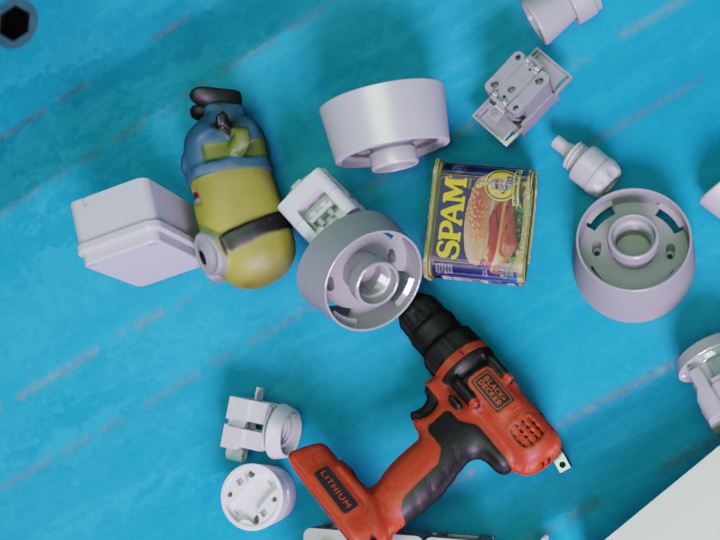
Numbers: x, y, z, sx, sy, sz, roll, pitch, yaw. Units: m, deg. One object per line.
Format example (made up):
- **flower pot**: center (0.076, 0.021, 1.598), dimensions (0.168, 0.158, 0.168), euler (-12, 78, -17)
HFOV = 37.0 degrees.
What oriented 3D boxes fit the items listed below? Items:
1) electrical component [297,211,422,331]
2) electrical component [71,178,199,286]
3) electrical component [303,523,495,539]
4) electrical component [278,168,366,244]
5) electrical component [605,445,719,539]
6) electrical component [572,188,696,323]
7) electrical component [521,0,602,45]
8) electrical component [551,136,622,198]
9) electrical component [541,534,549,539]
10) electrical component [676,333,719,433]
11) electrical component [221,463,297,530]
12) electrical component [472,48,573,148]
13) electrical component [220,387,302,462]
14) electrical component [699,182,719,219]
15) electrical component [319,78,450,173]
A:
- **electrical component**: center (0.000, 0.000, 0.884), dimensions (0.099, 0.099, 0.064), euler (-52, 38, 3)
- **electrical component**: center (-0.193, -0.030, 0.947), dimensions (0.078, 0.113, 0.057), euler (-18, 75, 11)
- **electrical component**: center (0.030, 0.258, 0.873), dimensions (0.150, 0.062, 0.089), euler (1, 82, 15)
- **electrical component**: center (-0.028, -0.048, 0.918), dimensions (0.050, 0.089, 0.055), euler (-44, 74, 5)
- **electrical component**: center (0.272, 0.206, 0.809), dimensions (0.186, 0.060, 0.105), euler (-41, 65, 6)
- **electrical component**: center (0.222, -0.014, 0.873), dimensions (0.099, 0.064, 0.099), euler (-5, 67, 12)
- **electrical component**: center (0.171, -0.225, 0.914), dimensions (0.055, 0.045, 0.045), euler (-31, 76, 8)
- **electrical component**: center (0.186, -0.090, 0.897), dimensions (0.061, 0.035, 0.035), euler (42, 94, 19)
- **electrical component**: center (0.137, 0.246, 0.845), dimensions (0.047, 0.066, 0.076), euler (13, 85, 16)
- **electrical component**: center (0.281, 0.085, 0.829), dimensions (0.058, 0.078, 0.057), euler (-29, 57, 10)
- **electrical component**: center (-0.085, 0.193, 0.920), dimensions (0.055, 0.047, 0.055), euler (-2, 81, 15)
- **electrical component**: center (0.135, -0.149, 0.904), dimensions (0.042, 0.064, 0.081), euler (44, 94, 15)
- **electrical component**: center (-0.084, 0.136, 0.930), dimensions (0.055, 0.048, 0.066), euler (8, 84, 23)
- **electrical component**: center (0.305, -0.047, 0.854), dimensions (0.045, 0.045, 0.055), euler (-37, 75, 7)
- **electrical component**: center (0.024, -0.116, 0.908), dimensions (0.108, 0.108, 0.060), euler (-12, 85, 13)
